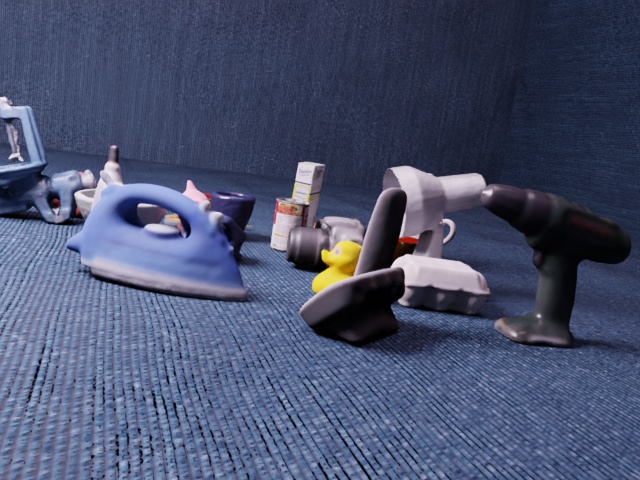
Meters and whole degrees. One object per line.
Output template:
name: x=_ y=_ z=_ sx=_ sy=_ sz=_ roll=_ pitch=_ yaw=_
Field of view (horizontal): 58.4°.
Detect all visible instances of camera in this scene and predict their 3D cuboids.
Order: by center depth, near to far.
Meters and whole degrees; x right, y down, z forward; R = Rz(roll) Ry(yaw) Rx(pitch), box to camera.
camera: x=0.010 y=0.004 z=1.038 sx=0.137 sy=0.101 sz=0.143 roll=7 pitch=10 yaw=-8

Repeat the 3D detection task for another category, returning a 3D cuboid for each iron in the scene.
iron: x=-0.213 y=-0.009 z=0.799 sx=0.257 sy=0.141 sz=0.119 roll=11 pitch=10 yaw=13

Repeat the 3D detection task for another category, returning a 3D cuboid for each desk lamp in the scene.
desk lamp: x=0.201 y=-0.018 z=1.000 sx=0.203 sy=0.213 sz=0.117 roll=6 pitch=10 yaw=-12

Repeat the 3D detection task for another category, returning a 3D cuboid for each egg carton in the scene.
egg carton: x=0.185 y=0.070 z=0.909 sx=0.150 sy=0.069 sz=0.107 roll=7 pitch=10 yaw=-8

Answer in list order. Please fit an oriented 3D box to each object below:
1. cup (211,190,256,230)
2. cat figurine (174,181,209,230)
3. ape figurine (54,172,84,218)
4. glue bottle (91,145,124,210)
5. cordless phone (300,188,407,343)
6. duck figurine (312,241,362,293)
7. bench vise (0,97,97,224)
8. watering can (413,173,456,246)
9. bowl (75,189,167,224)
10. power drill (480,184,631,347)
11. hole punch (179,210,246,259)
cup: x=-0.190 y=-0.052 z=1.197 sx=0.092 sy=0.095 sz=0.117 roll=3 pitch=12 yaw=-31
cat figurine: x=-0.244 y=-0.056 z=1.104 sx=0.067 sy=0.118 sz=0.127 roll=7 pitch=10 yaw=-7
ape figurine: x=-0.497 y=-0.093 z=1.172 sx=0.077 sy=0.092 sz=0.076 roll=12 pitch=11 yaw=20
glue bottle: x=-0.334 y=-0.064 z=0.913 sx=0.077 sy=0.173 sz=0.037 roll=18 pitch=13 yaw=41
cordless phone: x=0.053 y=0.024 z=0.716 sx=0.093 sy=0.185 sz=0.148 roll=14 pitch=12 yaw=30
duck figurine: x=0.044 y=0.045 z=0.876 sx=0.104 sy=0.086 sz=0.077 roll=10 pitch=10 yaw=6
bench vise: x=-0.535 y=-0.148 z=1.077 sx=0.208 sy=0.220 sz=0.121 roll=2 pitch=12 yaw=-33
watering can: x=0.205 y=-0.048 z=1.228 sx=0.172 sy=0.194 sz=0.101 roll=10 pitch=10 yaw=8
bowl: x=-0.368 y=-0.046 z=1.065 sx=0.167 sy=0.075 sz=0.167 roll=8 pitch=10 yaw=-1
power drill: x=0.313 y=0.037 z=0.799 sx=0.230 sy=0.208 sz=0.075 roll=6 pitch=10 yaw=-13
hole punch: x=-0.189 y=-0.013 z=0.987 sx=0.108 sy=0.091 sz=0.101 roll=11 pitch=10 yaw=13
